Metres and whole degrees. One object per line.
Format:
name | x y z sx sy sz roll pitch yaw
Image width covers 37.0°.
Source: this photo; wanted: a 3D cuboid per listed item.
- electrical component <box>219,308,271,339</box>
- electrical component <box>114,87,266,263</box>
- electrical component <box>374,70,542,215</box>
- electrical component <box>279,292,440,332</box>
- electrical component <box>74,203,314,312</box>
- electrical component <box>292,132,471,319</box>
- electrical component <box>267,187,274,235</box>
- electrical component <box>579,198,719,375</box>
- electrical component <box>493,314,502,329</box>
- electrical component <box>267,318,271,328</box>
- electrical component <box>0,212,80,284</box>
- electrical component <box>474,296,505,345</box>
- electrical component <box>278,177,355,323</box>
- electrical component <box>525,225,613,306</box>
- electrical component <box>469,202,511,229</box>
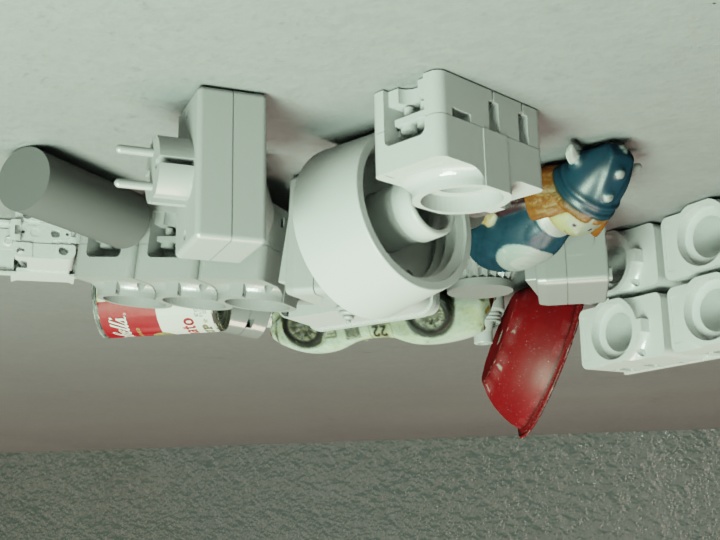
electrical component | -0.113 0.033 0.982 0.047 0.055 0.055 11 162 -28
electrical component | -0.092 -0.051 0.573 0.076 0.083 0.047 5 165 -22
electrical component | 0.055 -0.065 0.589 0.089 0.055 0.050 12 161 -44
electrical component | 0.000 0.000 0.805 0.113 0.078 0.057 -10 161 33
electrical component | -0.114 -0.006 0.764 0.150 0.061 0.089 1 168 23
electrical component | 0.020 -0.031 0.629 0.060 0.108 0.108 -21 156 41
electrical component | -0.083 -0.043 0.674 0.055 0.055 0.047 -1 163 -2
electrical component | 0.247 0.014 0.825 0.060 0.105 0.186 7 164 -31
electrical component | 0.086 0.044 1.064 0.079 0.043 0.077 7 164 -31
electrical component | -0.105 0.037 1.039 0.061 0.035 0.035 6 165 -17
electrical component | -0.231 -0.019 0.785 0.081 0.042 0.064 2 162 -17
electrical component | 0.114 0.039 1.005 0.048 0.062 0.048 -1 166 0
electrical component | -0.015 -0.012 0.714 0.061 0.096 0.062 -4 167 25
electrical component | 0.155 -0.010 0.810 0.061 0.061 0.096 -4 166 10
electrical component | 0.061 -0.046 0.694 0.043 0.043 0.081 12 161 -43
